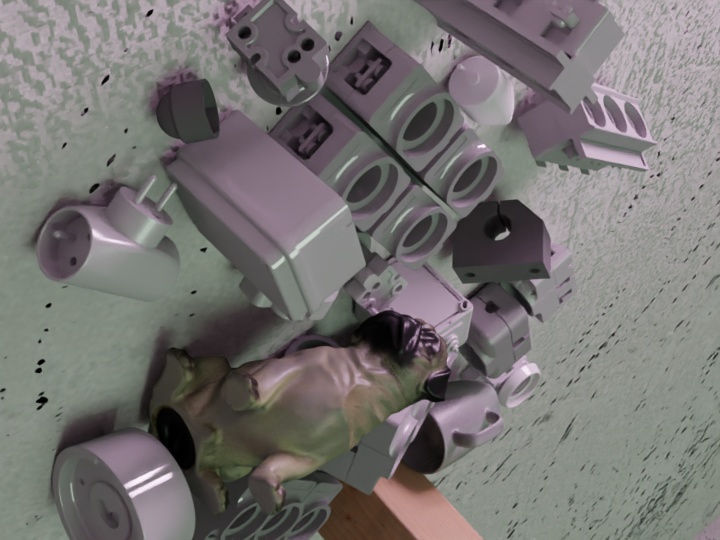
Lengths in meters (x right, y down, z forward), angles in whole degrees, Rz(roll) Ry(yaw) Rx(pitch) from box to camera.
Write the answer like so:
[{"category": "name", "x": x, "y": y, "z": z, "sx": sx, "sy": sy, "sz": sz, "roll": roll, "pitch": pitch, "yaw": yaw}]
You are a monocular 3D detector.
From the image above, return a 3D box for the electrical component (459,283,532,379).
[{"category": "electrical component", "x": 0.129, "y": 0.063, "z": 1.066, "sx": 0.059, "sy": 0.054, "sz": 0.095, "roll": -39, "pitch": 150, "yaw": -11}]

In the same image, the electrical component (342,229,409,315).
[{"category": "electrical component", "x": 0.000, "y": 0.000, "z": 0.822, "sx": 0.048, "sy": 0.055, "sz": 0.066, "roll": -46, "pitch": 151, "yaw": 1}]

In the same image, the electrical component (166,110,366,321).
[{"category": "electrical component", "x": -0.058, "y": -0.032, "z": 0.652, "sx": 0.057, "sy": 0.113, "sz": 0.078, "roll": -40, "pitch": 150, "yaw": -14}]

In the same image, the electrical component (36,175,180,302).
[{"category": "electrical component", "x": -0.137, "y": -0.022, "z": 0.634, "sx": 0.079, "sy": 0.044, "sz": 0.077, "roll": -52, "pitch": 150, "yaw": 11}]

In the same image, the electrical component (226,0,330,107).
[{"category": "electrical component", "x": -0.044, "y": -0.122, "z": 0.615, "sx": 0.048, "sy": 0.066, "sz": 0.055, "roll": -44, "pitch": 170, "yaw": -4}]

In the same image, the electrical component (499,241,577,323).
[{"category": "electrical component", "x": 0.173, "y": 0.007, "z": 1.055, "sx": 0.056, "sy": 0.050, "sz": 0.089, "roll": -41, "pitch": 150, "yaw": -8}]

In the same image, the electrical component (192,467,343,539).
[{"category": "electrical component", "x": -0.090, "y": 0.204, "z": 0.955, "sx": 0.089, "sy": 0.062, "sz": 0.150, "roll": -50, "pitch": 150, "yaw": 8}]

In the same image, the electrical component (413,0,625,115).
[{"category": "electrical component", "x": 0.102, "y": -0.162, "z": 0.685, "sx": 0.063, "sy": 0.121, "sz": 0.079, "roll": -53, "pitch": 150, "yaw": 7}]

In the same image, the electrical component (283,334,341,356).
[{"category": "electrical component", "x": -0.069, "y": 0.117, "z": 0.883, "sx": 0.138, "sy": 0.052, "sz": 0.073, "roll": -35, "pitch": 149, "yaw": -20}]

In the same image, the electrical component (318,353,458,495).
[{"category": "electrical component", "x": 0.029, "y": 0.110, "z": 0.930, "sx": 0.150, "sy": 0.062, "sz": 0.089, "roll": -51, "pitch": 164, "yaw": -51}]

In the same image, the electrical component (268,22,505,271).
[{"category": "electrical component", "x": 0.027, "y": -0.076, "z": 0.758, "sx": 0.105, "sy": 0.060, "sz": 0.186, "roll": -48, "pitch": 150, "yaw": 4}]

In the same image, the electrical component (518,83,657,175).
[{"category": "electrical component", "x": 0.190, "y": -0.117, "z": 0.903, "sx": 0.063, "sy": 0.078, "sz": 0.121, "roll": -29, "pitch": 162, "yaw": 34}]

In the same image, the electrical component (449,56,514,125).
[{"category": "electrical component", "x": 0.095, "y": -0.128, "z": 0.801, "sx": 0.040, "sy": 0.040, "sz": 0.078, "roll": -49, "pitch": 150, "yaw": 6}]

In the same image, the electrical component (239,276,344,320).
[{"category": "electrical component", "x": -0.040, "y": -0.003, "z": 0.767, "sx": 0.078, "sy": 0.058, "sz": 0.057, "roll": 3, "pitch": 127, "yaw": -49}]

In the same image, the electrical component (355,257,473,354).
[{"category": "electrical component", "x": 0.047, "y": 0.041, "z": 0.891, "sx": 0.062, "sy": 0.096, "sz": 0.061, "roll": -32, "pitch": 150, "yaw": -24}]

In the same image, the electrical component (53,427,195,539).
[{"category": "electrical component", "x": -0.164, "y": 0.165, "z": 0.773, "sx": 0.060, "sy": 0.108, "sz": 0.108, "roll": -23, "pitch": 144, "yaw": -44}]

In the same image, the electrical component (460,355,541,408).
[{"category": "electrical component", "x": 0.157, "y": 0.110, "z": 1.155, "sx": 0.078, "sy": 0.057, "sz": 0.058, "roll": -40, "pitch": 150, "yaw": -10}]
